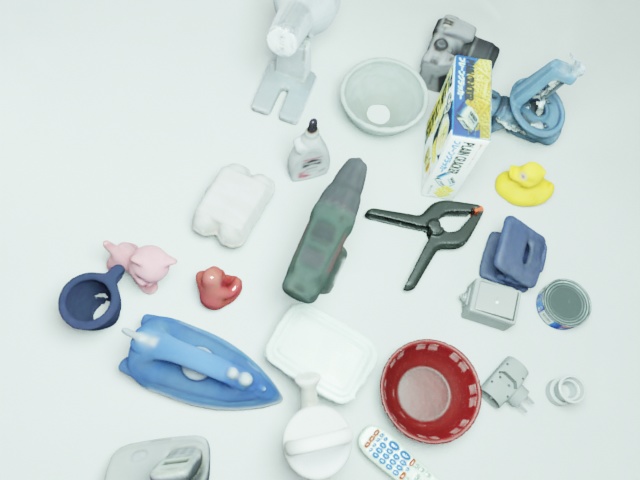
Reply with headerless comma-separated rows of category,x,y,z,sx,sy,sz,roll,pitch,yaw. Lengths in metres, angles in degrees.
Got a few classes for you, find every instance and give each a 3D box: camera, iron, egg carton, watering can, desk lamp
camera,0.280,-0.368,1.135,0.136,0.101,0.143,22,69,5
iron,-0.177,0.189,0.866,0.258,0.141,0.119,19,69,3
egg carton,-0.151,-0.061,1.003,0.107,0.069,0.150,24,69,6
watering can,-0.008,0.280,0.815,0.101,0.194,0.172,-29,73,-14
desk lamp,-0.046,-0.359,1.048,0.118,0.213,0.203,18,69,3

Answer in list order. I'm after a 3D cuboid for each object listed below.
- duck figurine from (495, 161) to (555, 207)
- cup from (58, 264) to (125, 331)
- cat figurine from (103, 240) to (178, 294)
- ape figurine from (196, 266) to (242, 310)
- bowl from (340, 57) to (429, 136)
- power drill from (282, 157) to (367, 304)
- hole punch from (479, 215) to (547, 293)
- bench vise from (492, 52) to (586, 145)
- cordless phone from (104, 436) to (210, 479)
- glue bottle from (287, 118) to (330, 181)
duck figurine,0.384,-0.110,1.051,0.104,0.086,0.077,15,69,2
cup,-0.347,0.096,0.915,0.091,0.095,0.118,33,70,9
cat figurine,-0.294,0.035,0.930,0.127,0.118,0.067,25,69,6
ape figurine,-0.171,0.071,0.939,0.077,0.092,0.076,31,70,8
bowl,0.119,-0.261,1.096,0.167,0.075,0.167,1,69,-3
power drill,0.008,0.003,0.915,0.075,0.208,0.230,22,69,5
hole punch,0.343,0.024,0.994,0.101,0.091,0.109,19,69,4
bench vise,0.363,-0.248,1.030,0.207,0.220,0.121,-4,69,-5
cordless phone,-0.230,0.319,0.789,0.147,0.185,0.094,-8,70,-7
glue bottle,-0.017,-0.160,0.995,0.078,0.173,0.037,-20,71,-11
